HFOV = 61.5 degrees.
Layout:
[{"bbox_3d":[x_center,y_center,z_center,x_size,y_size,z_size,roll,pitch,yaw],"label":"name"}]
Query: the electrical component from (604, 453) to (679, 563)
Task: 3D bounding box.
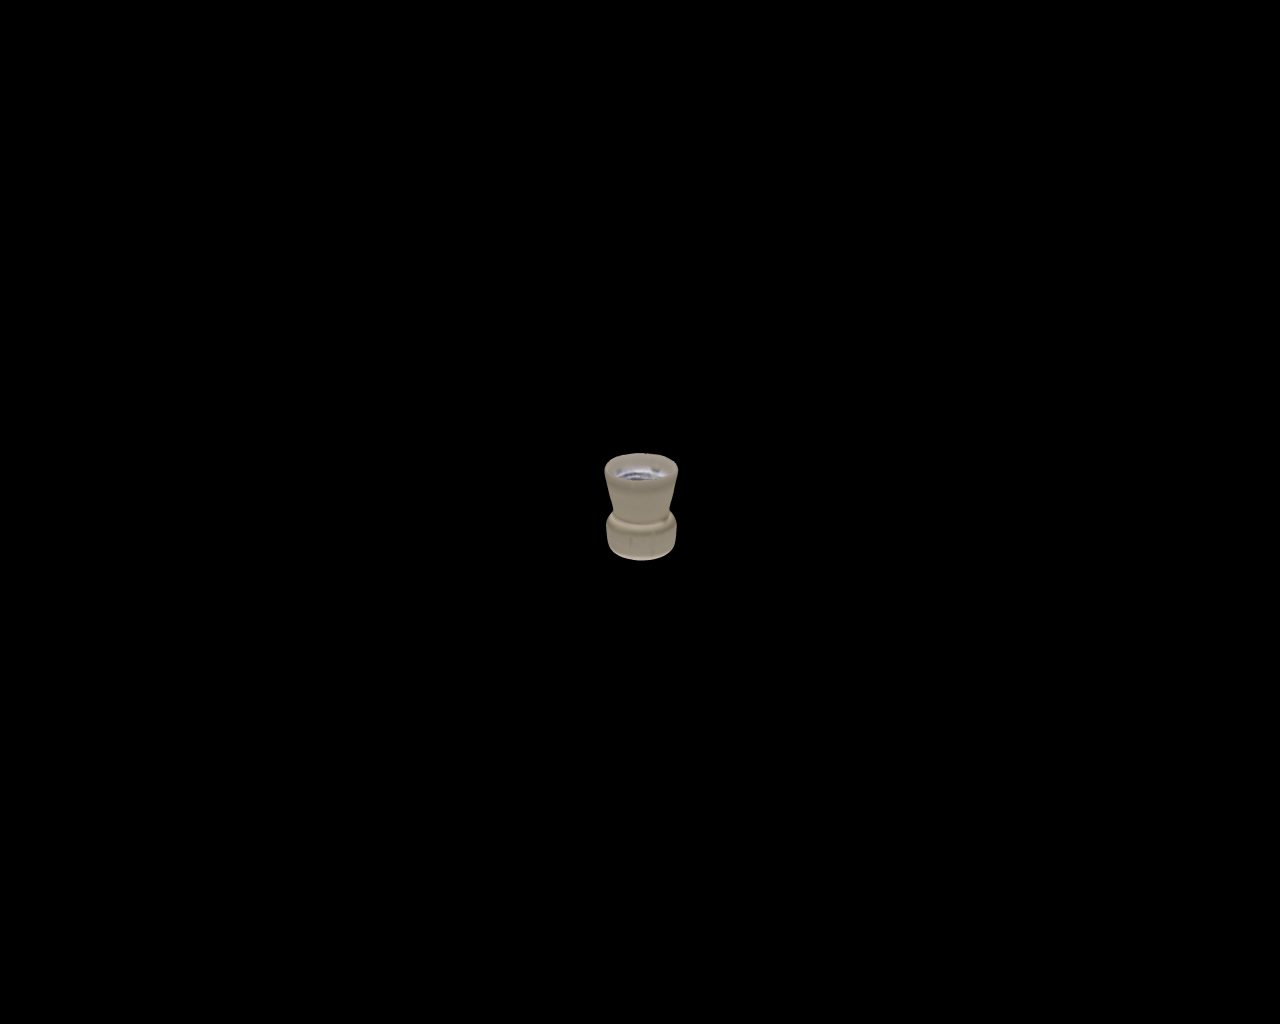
[{"bbox_3d":[0.001,-0.003,0.650,0.045,0.055,0.045,0,25,0],"label":"electrical component"}]
